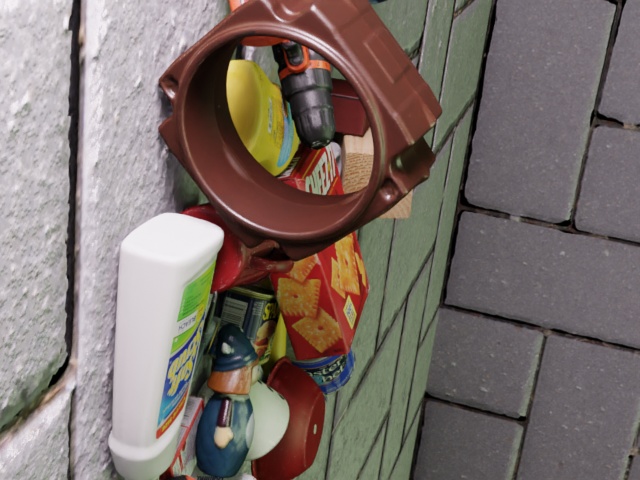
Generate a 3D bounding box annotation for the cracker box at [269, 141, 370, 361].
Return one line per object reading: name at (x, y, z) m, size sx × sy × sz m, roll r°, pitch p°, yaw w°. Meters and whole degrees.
cracker box at (-0.008, 0.001, 1.199) m, size 0.164 × 0.072 × 0.213 m, roll -65°, pitch 143°, yaw -62°

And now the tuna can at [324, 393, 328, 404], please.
tuna can at (-0.035, 0.214, 1.424) m, size 0.086 × 0.086 × 0.033 m, roll 80°, pitch 27°, yaw -58°

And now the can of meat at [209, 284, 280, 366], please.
can of meat at (-0.081, 0.093, 1.186) m, size 0.102 × 0.057 × 0.084 m, roll 6°, pitch 99°, yaw -77°

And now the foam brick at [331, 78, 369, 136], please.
foam brick at (0.027, -0.169, 1.344) m, size 0.053 × 0.078 × 0.051 m, roll -57°, pitch 154°, yaw -55°

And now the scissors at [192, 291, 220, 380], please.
scissors at (-0.117, 0.103, 1.024) m, size 0.202 × 0.016 × 0.096 m, roll 116°, pitch -3°, yaw -80°

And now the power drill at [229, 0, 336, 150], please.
power drill at (-0.033, -0.190, 1.006) m, size 0.187 × 0.057 × 0.184 m, roll 42°, pitch 34°, yaw -75°

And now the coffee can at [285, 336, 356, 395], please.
coffee can at (-0.009, 0.138, 1.425) m, size 0.140 × 0.103 × 0.102 m, roll 76°, pitch 30°, yaw -63°

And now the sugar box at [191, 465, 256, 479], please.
sugar box at (-0.105, 0.289, 1.187) m, size 0.176 × 0.093 × 0.048 m, roll 78°, pitch 27°, yaw -62°

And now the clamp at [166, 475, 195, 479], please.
clamp at (-0.173, 0.281, 0.971) m, size 0.209 × 0.036 × 0.164 m, roll -49°, pitch 150°, yaw -42°

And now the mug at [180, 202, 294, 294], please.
mug at (-0.080, 0.008, 0.986) m, size 0.081 × 0.117 × 0.093 m, roll -21°, pitch 130°, yaw -69°

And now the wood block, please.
wood block at (0.069, -0.117, 1.404) m, size 0.206 × 0.090 × 0.091 m, roll -93°, pitch -174°, yaw -60°

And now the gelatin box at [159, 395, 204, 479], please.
gelatin box at (-0.145, 0.213, 1.087) m, size 0.073 × 0.030 × 0.089 m, roll 90°, pitch 17°, yaw -48°

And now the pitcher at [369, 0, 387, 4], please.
pitcher at (0.036, -0.380, 1.109) m, size 0.149 × 0.145 × 0.242 m, roll 104°, pitch 1°, yaw -63°

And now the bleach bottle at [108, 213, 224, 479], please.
bleach bottle at (-0.142, 0.110, 0.935) m, size 0.102 × 0.068 × 0.251 m, roll -45°, pitch 147°, yaw -63°

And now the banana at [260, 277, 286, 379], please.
banana at (-0.054, 0.094, 1.296) m, size 0.070 × 0.037 × 0.198 m, roll -130°, pitch -145°, yaw -50°

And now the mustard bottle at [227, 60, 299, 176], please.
mustard bottle at (-0.060, -0.113, 1.071) m, size 0.191 × 0.058 × 0.096 m, roll 19°, pitch 70°, yaw -77°

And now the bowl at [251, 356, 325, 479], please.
bowl at (-0.032, 0.222, 1.273) m, size 0.162 × 0.055 × 0.162 m, roll 9°, pitch 90°, yaw -77°
